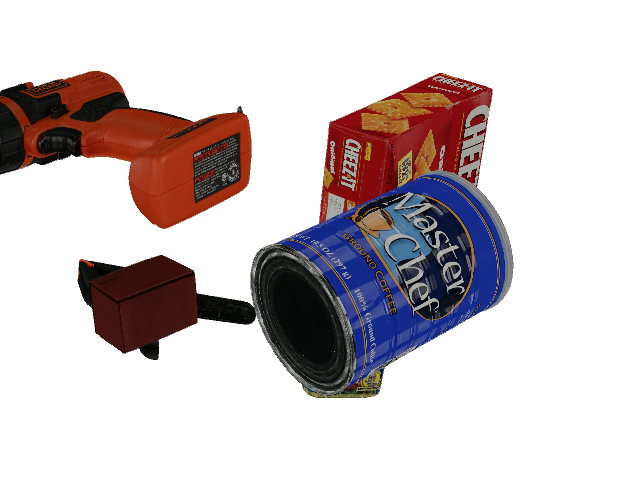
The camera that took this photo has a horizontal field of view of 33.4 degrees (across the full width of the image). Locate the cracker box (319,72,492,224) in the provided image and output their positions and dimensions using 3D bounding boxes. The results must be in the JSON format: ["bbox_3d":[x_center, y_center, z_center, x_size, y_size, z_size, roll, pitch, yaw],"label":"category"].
[{"bbox_3d":[0.084,-0.057,1.038,0.072,0.164,0.213,22,31,28],"label":"cracker box"}]

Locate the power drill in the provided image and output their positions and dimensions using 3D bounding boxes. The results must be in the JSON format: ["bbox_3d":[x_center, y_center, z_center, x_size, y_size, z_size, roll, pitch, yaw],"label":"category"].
[{"bbox_3d":[-0.155,-0.063,0.717,0.188,0.057,0.184,18,32,29],"label":"power drill"}]

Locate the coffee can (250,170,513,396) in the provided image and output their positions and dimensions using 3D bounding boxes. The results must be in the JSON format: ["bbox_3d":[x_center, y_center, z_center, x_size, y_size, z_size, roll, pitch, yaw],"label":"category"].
[{"bbox_3d":[0.040,0.025,0.695,0.140,0.103,0.103,-25,14,-31],"label":"coffee can"}]

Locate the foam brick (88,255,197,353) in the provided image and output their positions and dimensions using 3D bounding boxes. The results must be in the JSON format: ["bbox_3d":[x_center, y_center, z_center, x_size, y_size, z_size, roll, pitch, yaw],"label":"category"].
[{"bbox_3d":[-0.153,0.053,0.923,0.078,0.051,0.053,-22,30,-34],"label":"foam brick"}]

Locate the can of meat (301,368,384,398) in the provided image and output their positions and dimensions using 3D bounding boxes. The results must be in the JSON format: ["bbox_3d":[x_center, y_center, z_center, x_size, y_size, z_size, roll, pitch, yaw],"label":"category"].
[{"bbox_3d":[0.029,0.141,1.284,0.102,0.084,0.057,3,24,-14],"label":"can of meat"}]

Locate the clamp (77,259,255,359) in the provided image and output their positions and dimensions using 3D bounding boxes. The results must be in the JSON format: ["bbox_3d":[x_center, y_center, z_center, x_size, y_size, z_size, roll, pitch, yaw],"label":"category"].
[{"bbox_3d":[-0.198,0.069,1.169,0.210,0.036,0.164,19,21,25],"label":"clamp"}]
